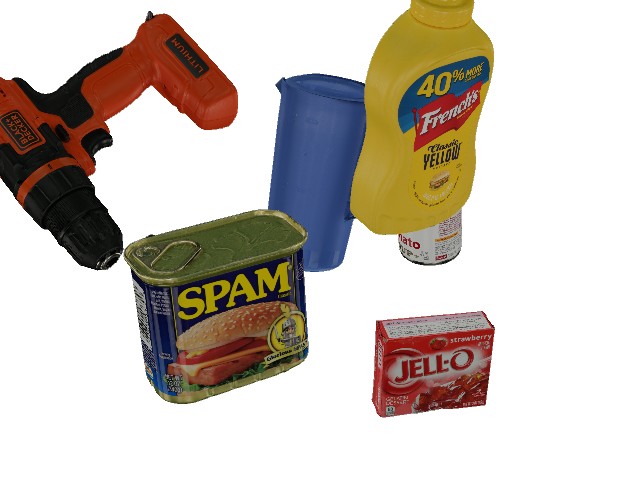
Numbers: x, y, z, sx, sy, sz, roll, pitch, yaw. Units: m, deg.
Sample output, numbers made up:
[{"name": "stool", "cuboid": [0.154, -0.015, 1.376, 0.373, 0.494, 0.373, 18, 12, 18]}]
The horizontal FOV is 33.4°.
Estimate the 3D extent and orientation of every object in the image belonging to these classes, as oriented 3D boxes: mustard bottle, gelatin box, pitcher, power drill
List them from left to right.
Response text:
[{"name": "power drill", "cuboid": [-0.157, -0.084, 0.818, 0.187, 0.184, 0.057, -33, -16, -28]}, {"name": "pitcher", "cuboid": [0.006, -0.084, 1.369, 0.144, 0.243, 0.149, 4, 21, -16]}, {"name": "mustard bottle", "cuboid": [0.073, -0.098, 0.733, 0.096, 0.192, 0.058, -19, 44, -28]}, {"name": "gelatin box", "cuboid": [0.086, 0.095, 0.822, 0.089, 0.073, 0.030, -5, 29, -11]}]

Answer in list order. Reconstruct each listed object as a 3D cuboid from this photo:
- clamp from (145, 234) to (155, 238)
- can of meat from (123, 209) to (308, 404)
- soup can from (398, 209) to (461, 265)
[{"name": "clamp", "cuboid": [-0.115, 0.037, 1.088, 0.120, 0.039, 0.171, -11, 34, -9]}, {"name": "can of meat", "cuboid": [-0.057, 0.038, 0.620, 0.102, 0.084, 0.058, -15, 29, -23]}, {"name": "soup can", "cuboid": [0.113, -0.034, 1.104, 0.068, 0.102, 0.068, -3, 35, 2]}]
